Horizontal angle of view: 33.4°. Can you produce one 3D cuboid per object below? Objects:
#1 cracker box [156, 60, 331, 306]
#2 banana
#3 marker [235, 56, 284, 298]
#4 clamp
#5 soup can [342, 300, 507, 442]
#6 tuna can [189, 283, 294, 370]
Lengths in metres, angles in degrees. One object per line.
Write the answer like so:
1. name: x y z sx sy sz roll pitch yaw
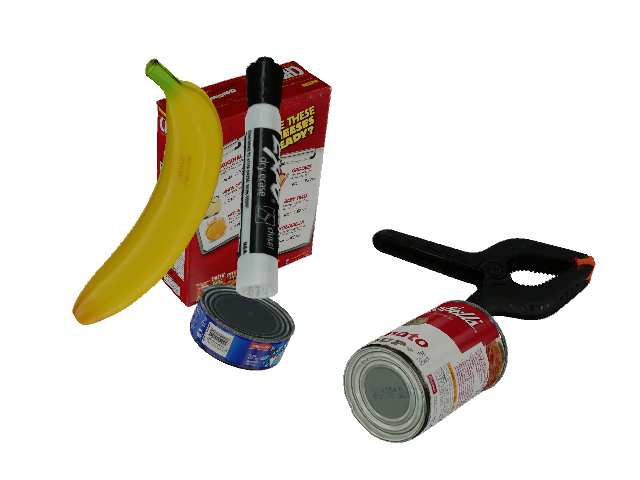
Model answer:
1. cracker box: -0.081 -0.057 1.071 0.163 0.214 0.072 -23 46 -32
2. banana: -0.107 -0.025 0.697 0.069 0.198 0.037 11 27 -22
3. marker: -0.028 -0.032 0.499 0.020 0.121 0.020 0 -23 0
4. clamp: 0.162 0.048 1.016 0.210 0.164 0.036 -2 -43 -4
5. soup can: 0.071 0.086 0.713 0.069 0.068 0.102 0 14 39
6. tuna can: -0.068 0.074 0.912 0.086 0.034 0.086 20 21 -9
